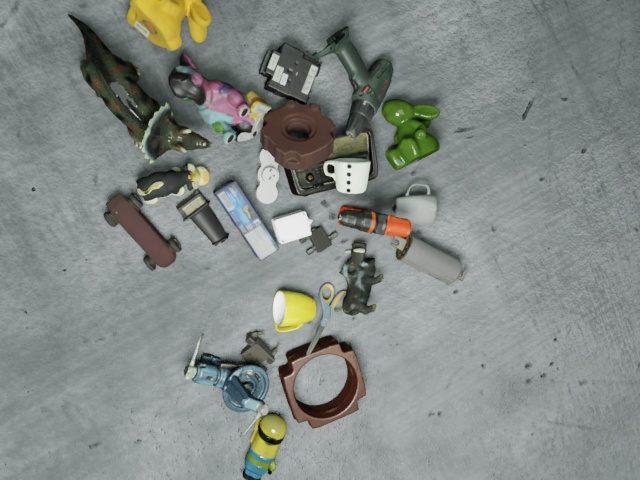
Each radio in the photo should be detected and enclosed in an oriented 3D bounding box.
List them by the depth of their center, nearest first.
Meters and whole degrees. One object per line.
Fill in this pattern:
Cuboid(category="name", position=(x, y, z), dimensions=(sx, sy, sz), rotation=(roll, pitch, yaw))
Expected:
Cuboid(category="radio", position=(0.025, -0.192, 1.338), dimensions=(0.230, 0.073, 0.131), rotation=(-14, 101, -13))

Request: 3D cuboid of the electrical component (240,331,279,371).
Cuboid(category="electrical component", position=(-0.154, 0.280, 1.366), dimensions=(0.102, 0.045, 0.078), rotation=(41, 113, -14))

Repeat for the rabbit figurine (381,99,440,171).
Cuboid(category="rabbit figurine", position=(0.231, -0.289, 1.366), dimensions=(0.159, 0.121, 0.170), rotation=(-26, 88, -15))

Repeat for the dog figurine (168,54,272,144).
Cuboid(category="dog figurine", position=(-0.242, -0.329, 1.233), dimensions=(0.219, 0.191, 0.108), rotation=(41, 118, 9))

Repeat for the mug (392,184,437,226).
Cuboid(category="mug", position=(0.247, -0.093, 1.411), dimensions=(0.107, 0.081, 0.109), rotation=(2, 101, -7))

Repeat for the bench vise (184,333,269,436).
Cuboid(category="bench vise", position=(-0.200, 0.344, 1.268), dimensions=(0.223, 0.241, 0.129), rotation=(35, 83, -33))

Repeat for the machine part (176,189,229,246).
Cuboid(category="machine part", position=(-0.277, -0.047, 1.292), dimensions=(0.084, 0.039, 0.138), rotation=(-43, 104, -15))

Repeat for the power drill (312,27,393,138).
Cuboid(category="power drill", position=(0.078, -0.388, 1.288), dimensions=(0.207, 0.086, 0.232), rotation=(45, 63, -20))

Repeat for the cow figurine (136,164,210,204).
Cuboid(category="cow figurine", position=(-0.336, -0.136, 1.233), dimensions=(0.167, 0.098, 0.068), rotation=(-19, 96, -12))

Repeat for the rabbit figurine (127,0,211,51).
Cuboid(category="rabbit figurine", position=(-0.315, -0.514, 1.185), dimensions=(0.162, 0.122, 0.173), rotation=(34, 68, -10))

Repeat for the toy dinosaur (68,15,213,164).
Cuboid(category="toy dinosaur", position=(-0.415, -0.313, 1.140), dimensions=(0.131, 0.192, 0.404), rotation=(-44, 107, -8))

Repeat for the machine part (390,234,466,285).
Cuboid(category="machine part", position=(0.292, 0.053, 1.443), dimensions=(0.243, 0.079, 0.079), rotation=(27, 89, -18))

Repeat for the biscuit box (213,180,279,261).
Cuboid(category="biscuit box", position=(-0.180, -0.048, 1.305), dimensions=(0.059, 0.063, 0.202), rotation=(-34, 104, -9))

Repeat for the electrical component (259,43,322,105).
Cuboid(category="electrical component", position=(-0.076, -0.401, 1.293), dimensions=(0.134, 0.058, 0.115), rotation=(23, 88, -17))

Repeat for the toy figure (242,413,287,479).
Cuboid(category="toy figure", position=(-0.140, 0.533, 1.375), dimensions=(0.082, 0.089, 0.180), rotation=(25, 87, -24))

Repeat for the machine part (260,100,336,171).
Cuboid(category="machine part", position=(-0.051, -0.246, 1.252), dimensions=(0.179, 0.056, 0.179), rotation=(2, 59, -4))

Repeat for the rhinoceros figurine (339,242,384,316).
Cuboid(category="rhinoceros figurine", position=(0.099, 0.102, 1.393), dimensions=(0.112, 0.073, 0.190), rotation=(9, 85, -19))

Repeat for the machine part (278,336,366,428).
Cuboid(category="machine part", position=(0.004, 0.366, 1.397), dimensions=(0.201, 0.087, 0.201), rotation=(-19, 100, -13))

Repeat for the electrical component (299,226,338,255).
Cuboid(category="electrical component", position=(-0.003, -0.004, 1.381), dimensions=(0.094, 0.021, 0.063), rotation=(-32, 103, -10))

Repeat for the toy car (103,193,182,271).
Cuboid(category="toy car", position=(-0.412, -0.020, 1.249), dimensions=(0.089, 0.053, 0.202), rotation=(-37, 109, 2))
